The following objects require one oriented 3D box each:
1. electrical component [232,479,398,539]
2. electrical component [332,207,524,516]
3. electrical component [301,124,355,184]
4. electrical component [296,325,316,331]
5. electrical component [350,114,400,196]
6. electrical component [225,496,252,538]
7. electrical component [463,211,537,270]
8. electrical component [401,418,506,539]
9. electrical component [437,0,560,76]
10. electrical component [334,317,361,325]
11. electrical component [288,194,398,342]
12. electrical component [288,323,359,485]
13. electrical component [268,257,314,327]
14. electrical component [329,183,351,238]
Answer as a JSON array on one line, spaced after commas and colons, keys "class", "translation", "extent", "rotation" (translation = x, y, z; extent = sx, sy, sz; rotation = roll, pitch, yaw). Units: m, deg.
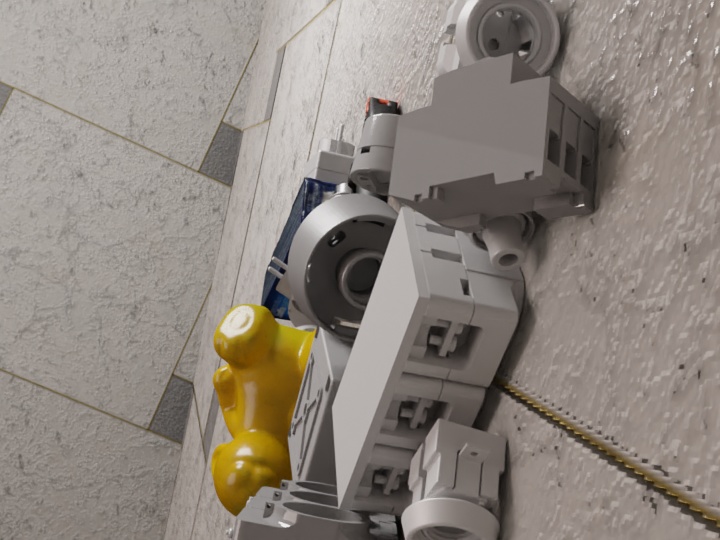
[{"class": "electrical component", "translation": [-0.026, 0.168, 0.644], "extent": [0.150, 0.089, 0.061], "rotation": [82, -162, -85]}, {"class": "electrical component", "translation": [0.035, 0.055, 0.603], "extent": [0.089, 0.062, 0.150], "rotation": [-97, 21, -56]}, {"class": "electrical component", "translation": [-0.026, -0.110, 1.092], "extent": [0.083, 0.047, 0.075], "rotation": [162, 119, -77]}, {"class": "electrical component", "translation": [-0.047, 0.086, 1.015], "extent": [0.048, 0.048, 0.062], "rotation": [-99, 14, -60]}, {"class": "electrical component", "translation": [0.024, -0.087, 0.818], "extent": [0.055, 0.055, 0.047], "rotation": [140, 144, -72]}, {"class": "electrical component", "translation": [-0.053, 0.209, 0.790], "extent": [0.062, 0.096, 0.061], "rotation": [-159, 80, -78]}, {"class": "electrical component", "translation": [0.072, -0.029, 0.559], "extent": [0.048, 0.048, 0.062], "rotation": [114, 156, -46]}, {"class": "electrical component", "translation": [0.047, 0.113, 0.537], "extent": [0.066, 0.048, 0.055], "rotation": [115, 170, -47]}, {"class": "electrical component", "translation": [0.077, -0.126, 0.593], "extent": [0.057, 0.058, 0.078], "rotation": [-152, 73, -81]}, {"class": "electrical component", "translation": [0.000, 0.011, 0.817], "extent": [0.078, 0.058, 0.057], "rotation": [62, -141, -82]}, {"class": "electrical component", "translation": [0.000, 0.000, 0.747], "extent": [0.064, 0.099, 0.099], "rotation": [-139, 61, -70]}, {"class": "electrical component", "translation": [-0.014, 0.109, 0.797], "extent": [0.108, 0.056, 0.108], "rotation": [-109, 32, -68]}, {"class": "electrical component", "translation": [-0.054, 0.015, 1.032], "extent": [0.043, 0.079, 0.077], "rotation": [-53, -5, -34]}, {"class": "electrical component", "translation": [-0.014, -0.052, 0.986], "extent": [0.043, 0.043, 0.062], "rotation": [115, 163, -49]}]
